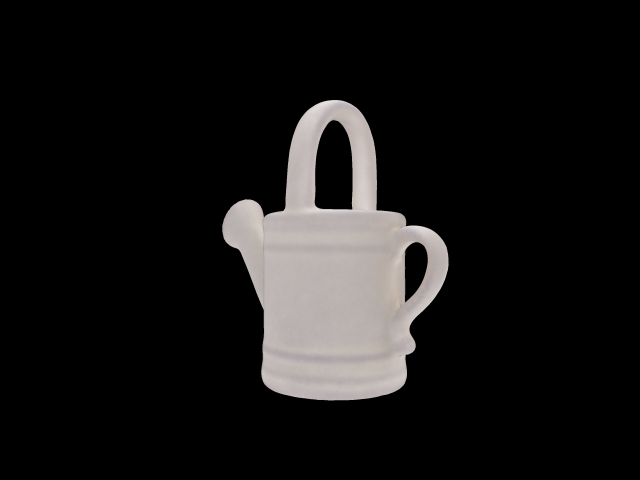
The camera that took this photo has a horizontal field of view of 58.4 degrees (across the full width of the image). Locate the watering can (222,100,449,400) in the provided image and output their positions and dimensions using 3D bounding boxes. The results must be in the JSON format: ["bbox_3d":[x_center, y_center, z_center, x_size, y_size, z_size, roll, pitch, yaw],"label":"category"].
[{"bbox_3d":[0.002,0.001,0.398,0.172,0.194,0.101,0,0,15],"label":"watering can"}]
